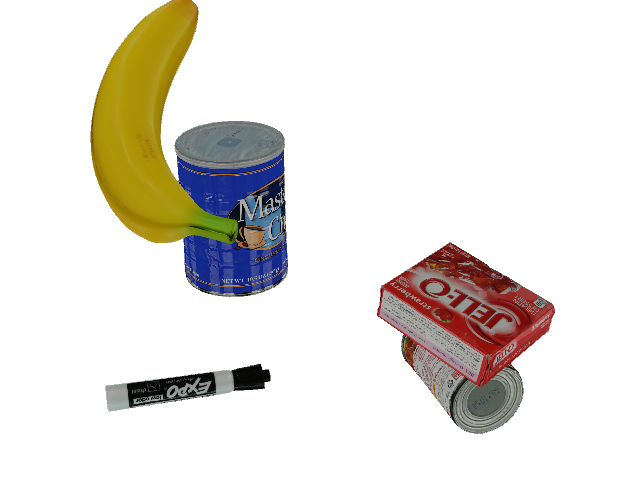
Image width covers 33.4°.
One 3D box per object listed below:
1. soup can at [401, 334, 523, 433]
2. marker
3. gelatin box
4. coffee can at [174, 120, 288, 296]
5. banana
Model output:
[{"bbox_3d":[0.120,0.108,0.907,0.068,0.068,0.102,0,25,-21],"label":"soup can"},{"bbox_3d":[-0.097,0.108,0.786,0.121,0.020,0.020,-7,1,-12],"label":"marker"},{"bbox_3d":[0.093,0.045,0.689,0.089,0.030,0.073,33,45,30],"label":"gelatin box"},{"bbox_3d":[-0.084,-0.032,1.027,0.103,0.140,0.103,-1,28,0],"label":"coffee can"},{"bbox_3d":[-0.092,-0.065,0.587,0.069,0.198,0.037,-4,-40,-11],"label":"banana"}]
